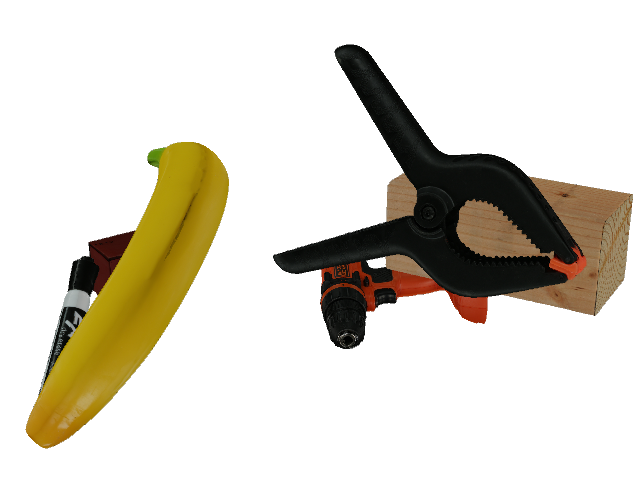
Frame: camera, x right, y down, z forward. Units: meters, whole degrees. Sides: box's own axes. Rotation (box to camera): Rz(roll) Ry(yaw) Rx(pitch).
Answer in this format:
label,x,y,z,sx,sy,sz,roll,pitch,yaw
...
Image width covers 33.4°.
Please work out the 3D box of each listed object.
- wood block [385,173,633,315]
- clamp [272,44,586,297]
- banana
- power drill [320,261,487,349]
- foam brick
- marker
label,x,y,z,sx,sy,sz,roll,pitch,yaw
wood block,0.172,-0.008,0.995,0.206,0.090,0.090,12,25,29
clamp,0.074,-0.031,0.699,0.210,0.165,0.036,17,17,23
banana,-0.083,0.012,0.519,0.037,0.197,0.070,36,-47,-19
power drill,0.093,0.063,1.223,0.187,0.057,0.184,-1,28,-2
foam brick,-0.175,0.024,1.023,0.078,0.051,0.053,-15,25,-30
marker,-0.166,0.064,0.704,0.020,0.121,0.020,5,-31,3
